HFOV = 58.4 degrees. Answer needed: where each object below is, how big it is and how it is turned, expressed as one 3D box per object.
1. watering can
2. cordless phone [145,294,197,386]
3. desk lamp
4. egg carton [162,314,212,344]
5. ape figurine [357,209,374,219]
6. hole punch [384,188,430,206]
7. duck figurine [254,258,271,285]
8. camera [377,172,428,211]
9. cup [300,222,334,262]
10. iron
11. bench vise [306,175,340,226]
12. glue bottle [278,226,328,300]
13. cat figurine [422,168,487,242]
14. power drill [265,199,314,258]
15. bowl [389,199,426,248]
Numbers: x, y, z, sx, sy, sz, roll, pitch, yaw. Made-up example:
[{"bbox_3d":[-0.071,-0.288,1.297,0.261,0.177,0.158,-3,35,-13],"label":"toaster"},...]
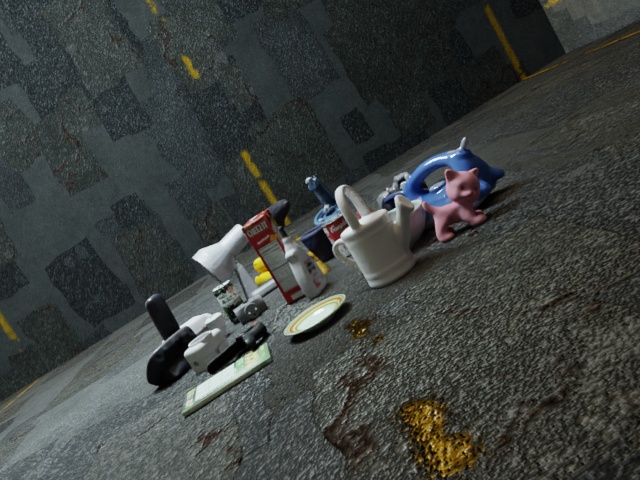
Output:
[{"bbox_3d":[0.095,-0.021,1.055,0.173,0.194,0.101,-31,8,5],"label":"watering can"},{"bbox_3d":[-0.369,0.228,1.325,0.094,0.185,0.148,-27,9,30],"label":"cordless phone"},{"bbox_3d":[-0.233,0.077,1.662,0.203,0.213,0.117,-34,8,-17],"label":"desk lamp"},{"bbox_3d":[-0.333,0.251,1.480,0.151,0.069,0.107,-37,9,-35],"label":"egg carton"},{"bbox_3d":[0.130,-0.050,1.504,0.078,0.092,0.076,-37,9,-35],"label":"ape figurine"},{"bbox_3d":[0.227,-0.095,1.409,0.101,0.091,0.108,-36,9,-31],"label":"hole punch"},{"bbox_3d":[-0.178,0.098,1.793,0.077,0.086,0.105,-27,9,32],"label":"duck figurine"},{"bbox_3d":[0.232,-0.127,1.560,0.143,0.101,0.136,-32,8,-2],"label":"camera"},{"bbox_3d":[0.015,0.006,1.590,0.117,0.095,0.092,-26,9,33],"label":"cup"},{"bbox_3d":[0.253,-0.113,1.233,0.257,0.141,0.119,-24,11,44],"label":"iron"},{"bbox_3d":[0.022,-0.103,1.789,0.121,0.220,0.207,-31,8,1],"label":"bench vise"},{"bbox_3d":[-0.047,0.044,1.279,0.037,0.173,0.078,-28,9,25],"label":"glue bottle"},{"bbox_3d":[0.255,-0.077,1.078,0.127,0.118,0.067,-30,8,14],"label":"cat figurine"},{"bbox_3d":[-0.113,-0.006,1.742,0.076,0.208,0.229,-38,10,-38],"label":"power drill"},{"bbox_3d":[0.160,-0.014,1.211,0.167,0.075,0.167,-31,8,5],"label":"bowl"}]
